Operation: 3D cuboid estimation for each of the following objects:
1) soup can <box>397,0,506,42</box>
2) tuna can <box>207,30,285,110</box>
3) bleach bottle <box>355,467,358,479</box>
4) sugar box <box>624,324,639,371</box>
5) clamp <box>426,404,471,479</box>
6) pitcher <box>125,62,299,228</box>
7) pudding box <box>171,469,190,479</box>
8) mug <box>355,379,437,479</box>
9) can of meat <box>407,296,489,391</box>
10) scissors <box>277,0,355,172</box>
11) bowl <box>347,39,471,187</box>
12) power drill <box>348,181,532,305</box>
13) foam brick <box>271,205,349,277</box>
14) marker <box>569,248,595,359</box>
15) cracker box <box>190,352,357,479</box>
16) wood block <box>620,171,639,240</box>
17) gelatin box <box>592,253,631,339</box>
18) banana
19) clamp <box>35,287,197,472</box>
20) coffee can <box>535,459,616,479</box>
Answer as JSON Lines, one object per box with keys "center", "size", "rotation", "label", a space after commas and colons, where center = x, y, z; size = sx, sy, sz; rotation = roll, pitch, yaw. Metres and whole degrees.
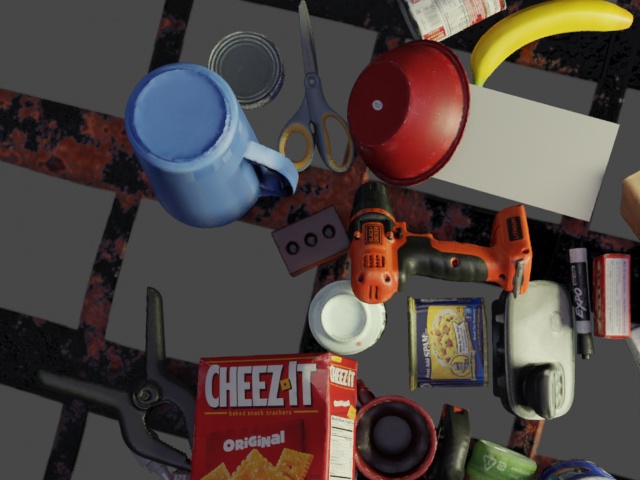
{"center": [0.145, -0.262, 1.177], "size": [0.102, 0.068, 0.068], "rotation": [-26, 84, 3], "label": "soup can"}
{"center": [-0.083, -0.192, 1.210], "size": [0.086, 0.033, 0.086], "rotation": [0, 86, 5], "label": "tuna can"}
{"center": [0.038, 0.375, 1.146], "size": [0.102, 0.068, 0.251], "rotation": [-24, 86, 6], "label": "bleach bottle"}
{"center": [0.424, 0.105, 1.135], "size": [0.176, 0.048, 0.093], "rotation": [-25, 82, 2], "label": "sugar box"}
{"center": [0.133, 0.246, 1.113], "size": [0.039, 0.120, 0.171], "rotation": [18, 62, -10], "label": "clamp"}
{"center": [-0.117, -0.095, 1.103], "size": [0.149, 0.243, 0.145], "rotation": [-29, 82, -4], "label": "pitcher"}
{"center": [-0.117, 0.310, 1.176], "size": [0.090, 0.039, 0.113], "rotation": [-1, 86, 5], "label": "pudding box"}
{"center": [0.071, 0.201, 1.145], "size": [0.093, 0.081, 0.117], "rotation": [-37, 84, 2], "label": "mug"}
{"center": [0.138, 0.111, 1.158], "size": [0.084, 0.057, 0.102], "rotation": [-1, 87, 3], "label": "can of meat"}
{"center": [-0.024, -0.164, 1.212], "size": [0.096, 0.016, 0.202], "rotation": [-23, 84, 4], "label": "scissors"}
{"center": [0.080, -0.140, 1.137], "size": [0.162, 0.055, 0.162], "rotation": [-9, 77, 45], "label": "bowl"}
{"center": [0.123, -0.001, 1.125], "size": [0.187, 0.184, 0.057], "rotation": [0, 129, 3], "label": "power drill"}
{"center": [-0.008, 0.001, 1.181], "size": [0.078, 0.051, 0.053], "rotation": [-25, 84, 4], "label": "foam brick"}
{"center": [0.286, 0.069, 1.164], "size": [0.020, 0.020, 0.121], "rotation": [-4, 86, 5], "label": "marker"}
{"center": [-0.050, 0.227, 1.102], "size": [0.164, 0.072, 0.213], "rotation": [-6, 74, 28], "label": "cracker box"}
{"center": [0.403, 0.015, 1.090], "size": [0.090, 0.090, 0.206], "rotation": [-29, 64, 1], "label": "wood block"}
{"center": [0.309, 0.060, 1.136], "size": [0.030, 0.073, 0.089], "rotation": [0, 86, 6], "label": "gelatin box"}
{"center": [0.245, -0.228, 1.183], "size": [0.198, 0.037, 0.069], "rotation": [-25, 114, 6], "label": "banana"}
{"center": [-0.186, 0.164, 1.176], "size": [0.210, 0.036, 0.164], "rotation": [43, 77, 11], "label": "clamp"}
{"center": [0.271, 0.284, 1.090], "size": [0.103, 0.140, 0.103], "rotation": [0, 86, 5], "label": "coffee can"}
